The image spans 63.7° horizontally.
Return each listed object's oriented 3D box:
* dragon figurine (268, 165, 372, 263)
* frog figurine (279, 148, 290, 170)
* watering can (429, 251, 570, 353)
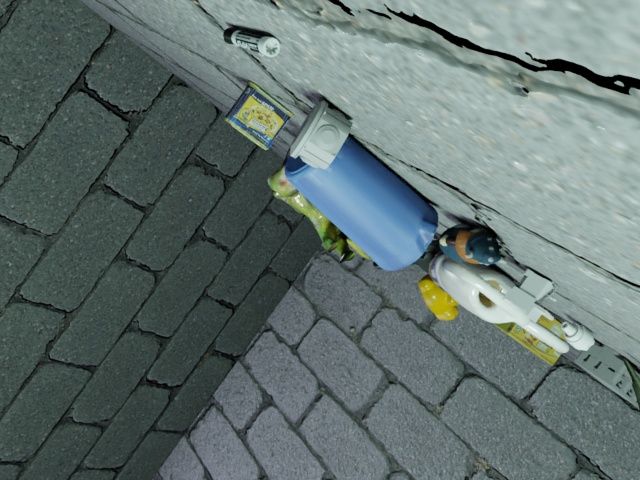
[{"bbox_3d":[0.003,-0.057,1.124,0.122,0.245,0.405,-52,157,-3],"label":"dragon figurine"},{"bbox_3d":[0.004,-0.162,1.152,0.134,0.159,0.125,61,31,-53],"label":"frog figurine"},{"bbox_3d":[0.369,0.125,1.101,0.104,0.344,0.227,-53,-153,3],"label":"watering can"}]
